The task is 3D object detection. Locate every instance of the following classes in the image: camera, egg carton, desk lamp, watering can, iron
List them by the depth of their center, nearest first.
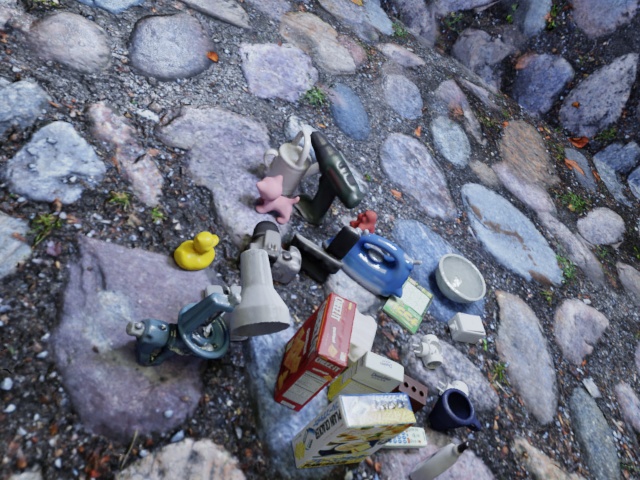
[{"bbox_3d":[-0.155,0.131,1.195,0.118,0.213,0.203,5,50,-32],"label":"desk lamp"},{"bbox_3d":[0.077,0.230,1.375,0.107,0.069,0.150,31,41,-7],"label":"egg carton"},{"bbox_3d":[-0.116,0.018,1.412,0.143,0.100,0.136,19,44,-20],"label":"camera"},{"bbox_3d":[0.144,0.038,1.544,0.258,0.141,0.119,33,41,-4],"label":"iron"},{"bbox_3d":[-0.068,-0.223,1.597,0.173,0.194,0.100,-8,57,-39],"label":"watering can"}]

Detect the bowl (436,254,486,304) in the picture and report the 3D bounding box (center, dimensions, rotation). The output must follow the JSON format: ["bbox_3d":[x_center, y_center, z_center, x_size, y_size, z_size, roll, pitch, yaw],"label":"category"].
[{"bbox_3d":[0.402,0.126,1.695,0.168,0.074,0.167,19,44,-19],"label":"bowl"}]

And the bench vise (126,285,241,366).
[{"bbox_3d":[-0.247,0.171,1.089,0.208,0.219,0.121,-10,59,-40],"label":"bench vise"}]

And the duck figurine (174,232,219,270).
[{"bbox_3d":[-0.278,0.017,1.311,0.105,0.086,0.077,-19,65,-44],"label":"duck figurine"}]

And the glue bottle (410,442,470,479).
[{"bbox_3d":[0.261,0.463,1.211,0.037,0.173,0.078,48,42,13],"label":"glue bottle"}]

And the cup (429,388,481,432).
[{"bbox_3d":[0.312,0.418,1.349,0.117,0.095,0.092,42,41,6],"label":"cup"}]

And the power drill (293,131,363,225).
[{"bbox_3d":[0.008,-0.154,1.575,0.229,0.208,0.076,50,42,14],"label":"power drill"}]

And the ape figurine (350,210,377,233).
[{"bbox_3d":[0.132,-0.051,1.655,0.076,0.092,0.078,41,41,4],"label":"ape figurine"}]

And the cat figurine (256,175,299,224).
[{"bbox_3d":[-0.117,-0.118,1.524,0.128,0.117,0.067,24,42,-15],"label":"cat figurine"}]

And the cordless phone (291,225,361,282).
[{"bbox_3d":[0.013,0.005,1.450,0.148,0.185,0.094,30,41,-8],"label":"cordless phone"}]
